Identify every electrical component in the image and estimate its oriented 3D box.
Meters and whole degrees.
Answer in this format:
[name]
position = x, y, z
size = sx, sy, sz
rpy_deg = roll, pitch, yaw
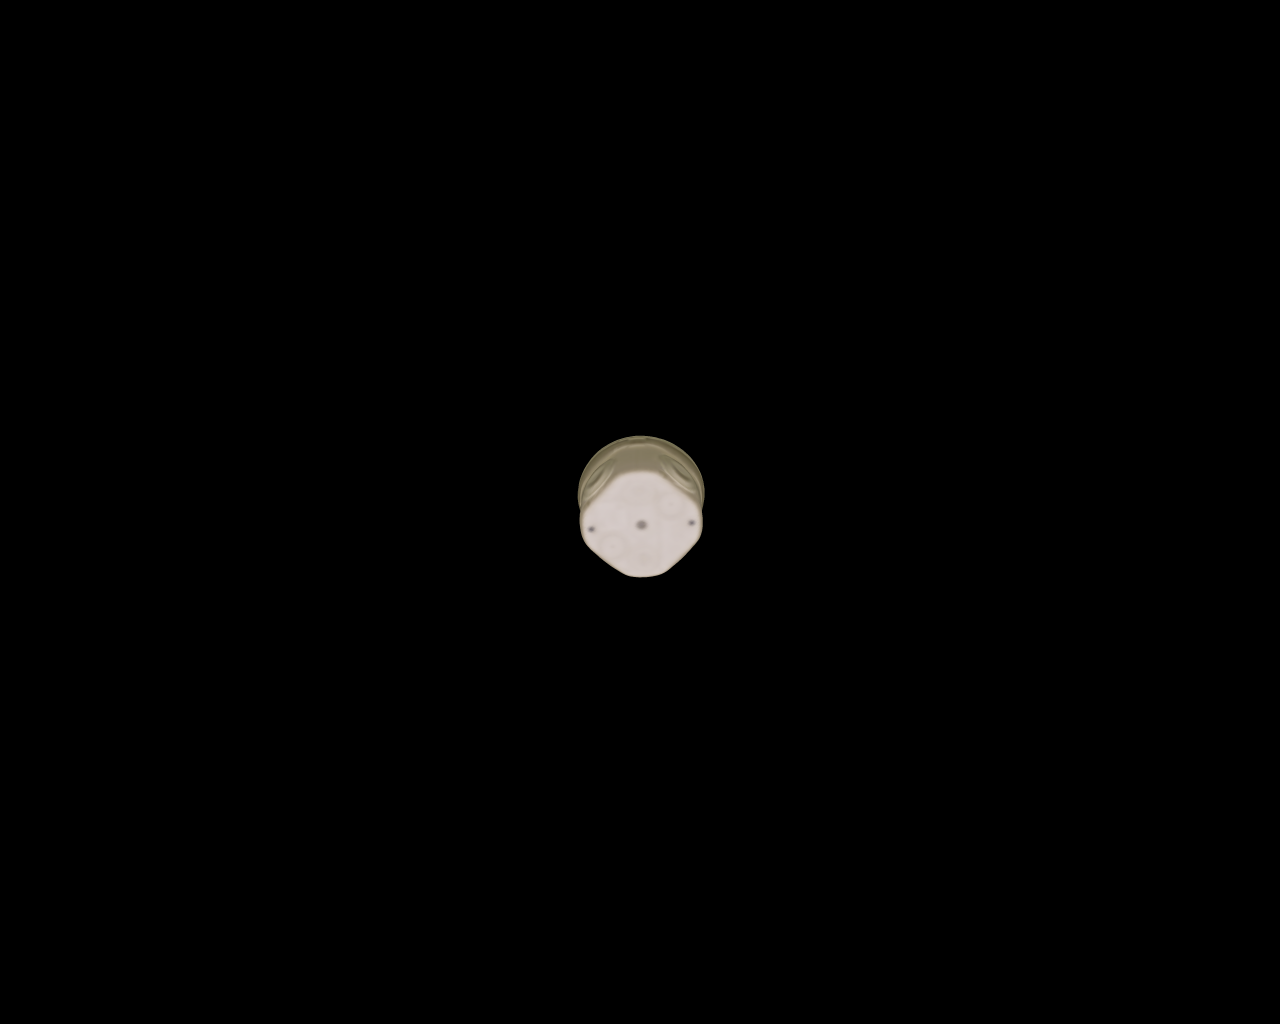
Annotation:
[electrical component]
position = 0.001, -0.003, 0.650
size = 0.080, 0.080, 0.051
rpy_deg = 0, 25, 0
